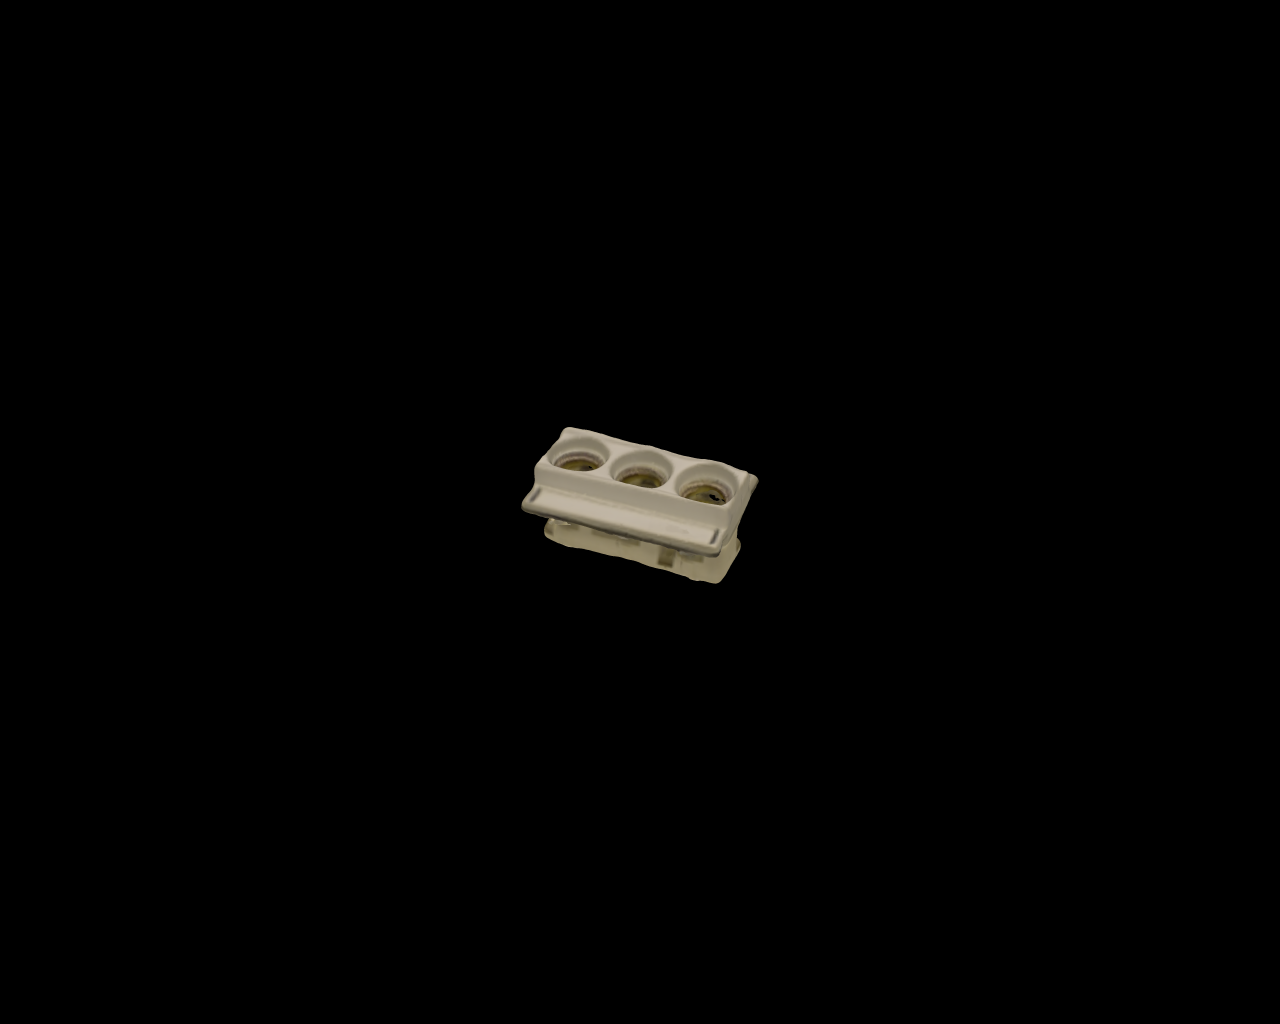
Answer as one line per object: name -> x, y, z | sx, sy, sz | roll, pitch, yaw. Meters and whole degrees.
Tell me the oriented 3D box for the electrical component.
electrical component -> 0.001, -0.003, 0.650 | 0.121, 0.063, 0.079 | 14, 40, 17
